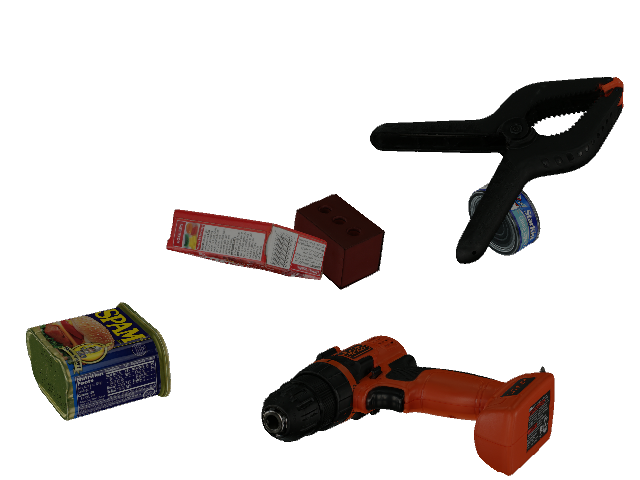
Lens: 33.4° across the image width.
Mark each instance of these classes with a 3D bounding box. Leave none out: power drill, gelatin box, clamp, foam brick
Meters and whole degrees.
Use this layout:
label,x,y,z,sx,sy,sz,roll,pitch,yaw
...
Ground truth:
label,x,y,z,sx,sy,sz,roll,pitch,yaw
power drill,0.070,0.124,0.813,0.188,0.057,0.184,10,16,30
gelatin box,-0.046,0.004,0.702,0.073,0.030,0.089,9,-4,24
clamp,0.163,-0.072,0.883,0.210,0.164,0.036,-21,-38,-2
foam brick,0.017,0.000,1.042,0.052,0.051,0.078,-25,46,-32

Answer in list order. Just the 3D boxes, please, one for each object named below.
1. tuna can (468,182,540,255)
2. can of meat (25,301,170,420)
label,x,y,z,sx,sy,sz,roll,pitch,yaw
tuna can,0.208,-0.026,1.220,0.033,0.086,0.086,-31,13,-22
can of meat,-0.179,0.096,0.853,0.083,0.057,0.102,-13,24,-29
